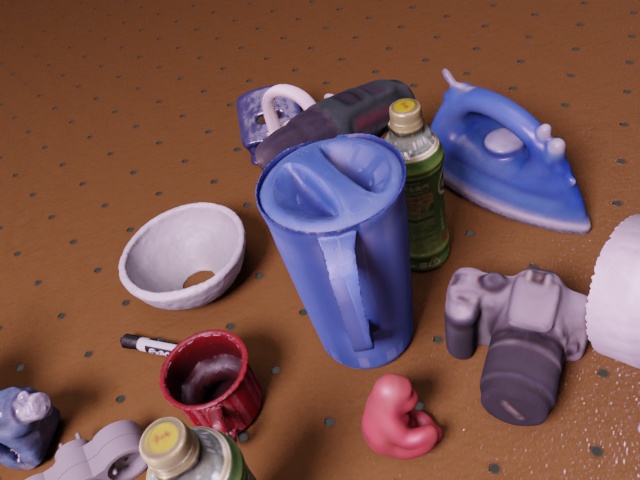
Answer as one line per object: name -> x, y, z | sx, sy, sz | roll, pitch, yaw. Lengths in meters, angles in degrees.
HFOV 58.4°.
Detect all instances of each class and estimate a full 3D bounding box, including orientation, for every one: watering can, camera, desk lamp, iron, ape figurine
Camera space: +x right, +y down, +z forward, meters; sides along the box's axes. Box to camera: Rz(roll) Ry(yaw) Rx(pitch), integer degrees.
watering can -> -0.021, -0.130, 0.777 | 0.100, 0.194, 0.173 | 2, 47, 18
camera -> 0.185, 0.099, 0.561 | 0.142, 0.101, 0.137 | 10, 50, 24
desk lamp -> 0.314, 0.097, 0.445 | 0.118, 0.214, 0.202 | -41, 49, -23
iron -> 0.241, -0.121, 0.730 | 0.119, 0.142, 0.257 | -34, 47, -17
ape figurine -> 0.072, 0.160, 0.540 | 0.076, 0.092, 0.077 | -15, 44, 2

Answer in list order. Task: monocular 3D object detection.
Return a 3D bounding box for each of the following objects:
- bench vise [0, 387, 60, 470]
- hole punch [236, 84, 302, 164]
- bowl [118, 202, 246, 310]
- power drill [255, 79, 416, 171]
bench vise -> -0.387, 0.154, 0.585 | 0.207, 0.220, 0.121 | -19, 45, -3
hole punch -> -0.074, -0.187, 0.921 | 0.108, 0.091, 0.101 | -13, 45, 3
bowl -> -0.168, 0.032, 0.745 | 0.167, 0.075, 0.167 | -8, 45, 8
power drill -> 0.034, -0.088, 0.709 | 0.075, 0.209, 0.230 | 30, 61, 36
